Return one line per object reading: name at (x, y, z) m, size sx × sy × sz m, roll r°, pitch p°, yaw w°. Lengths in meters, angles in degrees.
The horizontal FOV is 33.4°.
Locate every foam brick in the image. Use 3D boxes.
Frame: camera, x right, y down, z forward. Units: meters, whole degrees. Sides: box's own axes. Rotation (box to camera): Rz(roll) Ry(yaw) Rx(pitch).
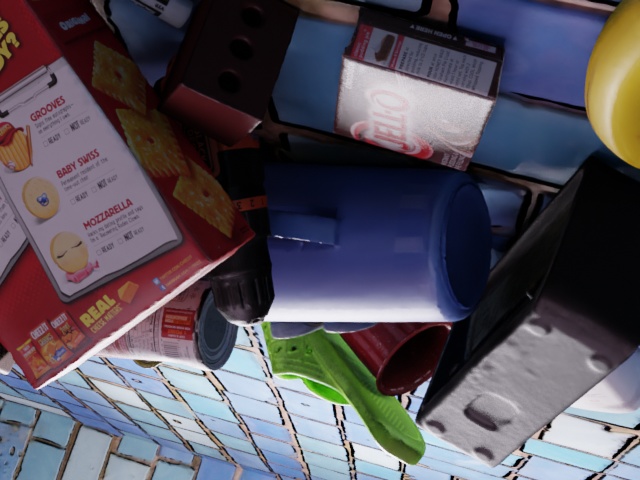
foam brick at (-0.055, -0.105, 0.629) m, size 0.053 × 0.078 × 0.051 m, roll 24°, pitch 161°, yaw -20°

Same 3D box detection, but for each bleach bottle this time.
bleach bottle at (0.201, 0.075, 0.931) m, size 0.103 × 0.068 × 0.250 m, roll 1°, pitch 153°, yaw 37°

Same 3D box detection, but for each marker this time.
marker at (-0.130, -0.162, 0.626) m, size 0.121 × 0.020 × 0.020 m, roll 26°, pitch 159°, yaw -26°

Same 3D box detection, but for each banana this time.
banana at (0.174, -0.084, 0.564) m, size 0.070 × 0.037 × 0.197 m, roll -10°, pitch 154°, yaw 16°

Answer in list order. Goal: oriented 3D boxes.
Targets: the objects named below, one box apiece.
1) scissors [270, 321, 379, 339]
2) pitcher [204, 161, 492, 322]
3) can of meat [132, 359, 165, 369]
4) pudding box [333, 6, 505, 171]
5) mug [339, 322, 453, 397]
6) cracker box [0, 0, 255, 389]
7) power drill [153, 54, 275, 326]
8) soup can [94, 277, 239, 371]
scissors at (0.047, 0.053, 0.900) m, size 0.201 × 0.016 × 0.096 m, roll -15°, pitch -171°, yaw -40°
pitcher at (-0.005, 0.001, 0.799) m, size 0.243 × 0.149 × 0.145 m, roll 1°, pitch 125°, yaw 30°
can of meat at (-0.129, 0.048, 0.898) m, size 0.058 × 0.102 × 0.083 m, roll -30°, pitch 173°, yaw 30°
pudding box at (0.057, -0.087, 0.641) m, size 0.090 × 0.039 × 0.113 m, roll 16°, pitch 161°, yaw 3°
mug at (0.078, 0.081, 1.002) m, size 0.082 × 0.117 × 0.093 m, roll 48°, pitch 148°, yaw 35°
cracker box at (-0.168, -0.040, 0.660) m, size 0.164 × 0.072 × 0.214 m, roll -35°, pitch 90°, yaw 26°
power drill at (-0.123, -0.024, 0.723) m, size 0.188 × 0.184 × 0.057 m, roll -10°, pitch 180°, yaw 23°
soup can at (-0.118, 0.057, 0.774) m, size 0.102 × 0.068 × 0.068 m, roll 5°, pitch 158°, yaw 21°
